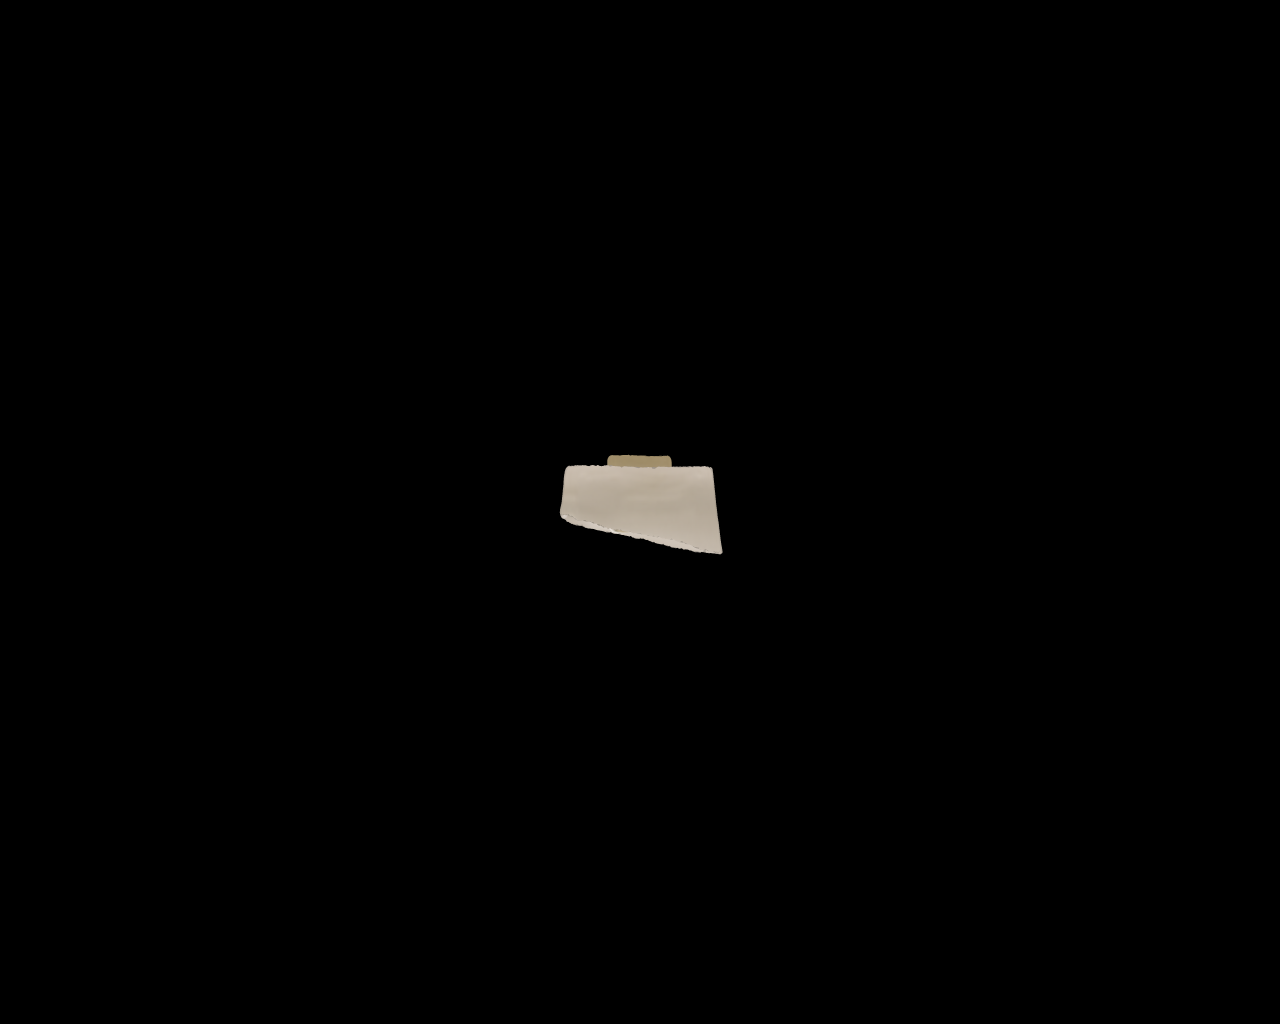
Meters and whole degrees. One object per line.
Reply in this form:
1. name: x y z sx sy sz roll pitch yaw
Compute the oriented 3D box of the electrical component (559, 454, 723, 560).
1. electrical component: 0.001 -0.003 0.650 0.099 0.064 0.099 0 0 0
